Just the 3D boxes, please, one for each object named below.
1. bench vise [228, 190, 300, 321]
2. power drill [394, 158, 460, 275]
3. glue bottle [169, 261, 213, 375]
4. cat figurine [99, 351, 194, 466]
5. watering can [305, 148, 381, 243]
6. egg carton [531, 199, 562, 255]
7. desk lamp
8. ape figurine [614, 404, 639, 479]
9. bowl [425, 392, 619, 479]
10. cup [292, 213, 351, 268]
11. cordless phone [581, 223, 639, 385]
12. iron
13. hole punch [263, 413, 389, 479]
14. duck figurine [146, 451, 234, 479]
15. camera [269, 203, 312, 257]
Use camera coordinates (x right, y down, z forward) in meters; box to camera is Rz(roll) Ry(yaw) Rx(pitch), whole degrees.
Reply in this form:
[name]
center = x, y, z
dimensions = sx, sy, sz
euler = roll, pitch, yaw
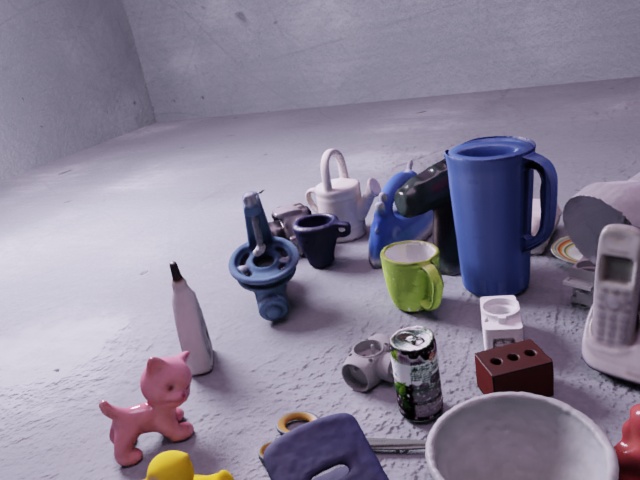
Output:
[bench vise]
center = -0.114, 0.008, 0.996
dimensions = 0.122, 0.220, 0.206
euler = -19, 24, -21
[power drill]
center = 0.243, -0.054, 1.009
dimensions = 0.230, 0.209, 0.075
euler = -18, 23, -18
[glue bottle]
center = -0.195, 0.109, 0.846
dimensions = 0.037, 0.173, 0.078
euler = -12, 22, -4
[cat figurine]
center = -0.209, 0.196, 0.714
dimensions = 0.128, 0.118, 0.067
euler = -21, 25, -26
[watering can]
center = 0.047, -0.102, 1.229
dimensions = 0.172, 0.194, 0.101
euler = -6, 22, 10
[egg carton]
center = 0.388, -0.030, 1.074
dimensions = 0.107, 0.069, 0.151
euler = 4, 26, 31
[desk lamp]
center = 0.441, 0.001, 0.783
dimensions = 0.204, 0.214, 0.117
euler = -19, 24, -22
[ape figurine]
center = 0.309, 0.192, 0.535
dimensions = 0.078, 0.092, 0.076
euler = -10, 22, 1
[bowl]
center = 0.186, 0.222, 0.537
dimensions = 0.167, 0.075, 0.167
euler = -9, 22, 4
[cup]
center = 0.010, 0.004, 1.120
dimensions = 0.117, 0.095, 0.092
euler = 0, 24, 23
[cordless phone]
center = 0.384, 0.076, 0.661
dimensions = 0.147, 0.185, 0.094
euler = 9, 29, 40
[iron]
center = 0.153, -0.061, 1.155
dimensions = 0.118, 0.142, 0.259
euler = 2, 25, 28
[hole punch]
center = 0.011, 0.237, 0.556
dimensions = 0.109, 0.091, 0.100
euler = -18, 23, -20
[duck figurine]
center = -0.141, 0.254, 0.586
dimensions = 0.105, 0.086, 0.077
euler = -15, 23, -13
[camera]
center = -0.085, -0.023, 1.219
dimensions = 0.137, 0.101, 0.143
euler = -15, 23, -12
